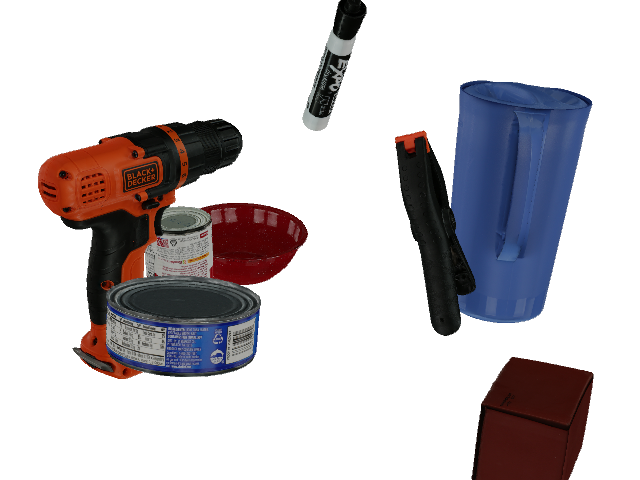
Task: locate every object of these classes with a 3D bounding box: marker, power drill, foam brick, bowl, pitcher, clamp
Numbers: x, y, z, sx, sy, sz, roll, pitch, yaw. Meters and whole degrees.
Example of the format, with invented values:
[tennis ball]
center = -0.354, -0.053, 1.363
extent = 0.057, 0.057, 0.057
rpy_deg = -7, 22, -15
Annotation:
[marker]
center = 0.009, -0.119, 0.721
extent = 0.020, 0.020, 0.121
rpy_deg = 0, -33, -14
[power drill]
center = -0.133, 0.002, 0.847
extent = 0.057, 0.188, 0.184
rpy_deg = 18, 27, 42
[foam brick]
center = 0.127, 0.110, 0.634
extent = 0.053, 0.051, 0.078
rpy_deg = 11, 20, 22
[bowl]
center = -0.098, 0.010, 1.315
extent = 0.162, 0.055, 0.162
rpy_deg = 3, 26, -2
[pitcher]
center = 0.196, -0.038, 1.109
extent = 0.148, 0.243, 0.145
rpy_deg = -12, 25, -40
[clamp]
center = 0.097, -0.005, 0.916
extent = 0.039, 0.171, 0.120
rpy_deg = -17, 19, 14

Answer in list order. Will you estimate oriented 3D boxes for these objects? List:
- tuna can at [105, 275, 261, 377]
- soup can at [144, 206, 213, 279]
[tuna can]
center = -0.077, 0.047, 0.597
extent = 0.086, 0.034, 0.086
rpy_deg = 4, 13, -1
[soup can]
center = -0.141, 0.025, 1.071
extent = 0.068, 0.102, 0.068
rpy_deg = 0, 23, 0
